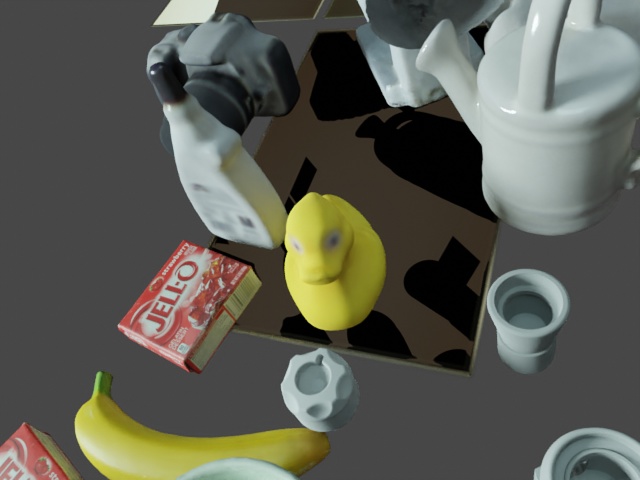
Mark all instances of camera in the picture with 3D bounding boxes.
[{"bbox_3d":[-0.112,-0.144,0.550,0.142,0.101,0.137,10,58,25],"label":"camera"}]

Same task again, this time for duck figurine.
[{"bbox_3d":[0.004,0.001,0.411,0.077,0.086,0.104,-8,52,13],"label":"duck figurine"}]

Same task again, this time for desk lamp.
[{"bbox_3d":[0.075,-0.215,0.470,0.118,0.214,0.203,-20,50,3],"label":"desk lamp"}]

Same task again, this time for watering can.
[{"bbox_3d":[0.145,-0.099,0.371,0.172,0.194,0.101,2,55,20],"label":"watering can"}]

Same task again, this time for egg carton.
[{"bbox_3d":[0.220,-0.192,0.499,0.150,0.069,0.107,-4,53,16],"label":"egg carton"}]

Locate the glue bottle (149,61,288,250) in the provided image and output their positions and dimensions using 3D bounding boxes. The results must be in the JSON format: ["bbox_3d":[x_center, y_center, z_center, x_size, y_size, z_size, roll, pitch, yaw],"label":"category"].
[{"bbox_3d":[-0.080,-0.060,0.428,0.078,0.173,0.037,14,60,27],"label":"glue bottle"}]
